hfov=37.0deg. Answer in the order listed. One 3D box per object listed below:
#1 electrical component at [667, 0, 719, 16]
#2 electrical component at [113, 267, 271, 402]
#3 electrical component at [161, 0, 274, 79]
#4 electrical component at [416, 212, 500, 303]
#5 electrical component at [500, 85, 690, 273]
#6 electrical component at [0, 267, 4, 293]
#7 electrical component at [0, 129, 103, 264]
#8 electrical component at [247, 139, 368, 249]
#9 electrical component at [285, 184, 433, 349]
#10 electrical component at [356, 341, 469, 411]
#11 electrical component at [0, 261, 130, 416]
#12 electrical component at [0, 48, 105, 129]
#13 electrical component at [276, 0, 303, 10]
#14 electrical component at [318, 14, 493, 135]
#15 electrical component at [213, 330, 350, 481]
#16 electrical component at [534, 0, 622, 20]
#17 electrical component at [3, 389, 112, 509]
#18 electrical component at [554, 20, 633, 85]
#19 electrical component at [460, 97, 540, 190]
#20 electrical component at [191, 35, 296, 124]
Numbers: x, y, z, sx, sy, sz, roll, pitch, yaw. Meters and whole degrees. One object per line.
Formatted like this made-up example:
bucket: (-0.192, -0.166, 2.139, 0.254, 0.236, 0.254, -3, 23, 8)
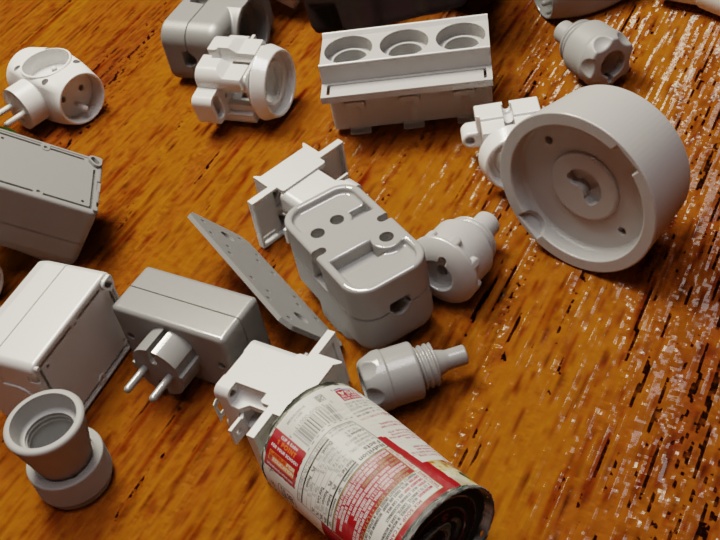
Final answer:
electrical component: (0.268, -0.221, 0.834, 0.044, 0.044, 0.065, -38, 54, -24)
electrical component: (-0.110, 0.048, 0.639, 0.083, 0.047, 0.075, 15, 50, 26)
electrical component: (-0.113, -0.201, 0.893, 0.059, 0.053, 0.095, 10, 48, 22)
electrical component: (0.064, -0.013, 0.665, 0.048, 0.048, 0.062, 20, 45, 30)
electrical component: (0.146, -0.060, 0.651, 0.108, 0.108, 0.060, 26, 50, 34)
electrical component: (-0.296, 0.008, 0.728, 0.077, 0.043, 0.079, 27, 56, 34)
electrical component: (-0.233, -0.050, 0.737, 0.096, 0.061, 0.061, 17, 37, -23)
electrical component: (-0.031, -0.046, 0.722, 0.081, 0.042, 0.064, -38, 52, -23)
electrical component: (0.000, 0.000, 0.654, 0.054, 0.059, 0.095, -29, 46, -16)
electrical component: (0.031, 0.056, 0.607, 0.061, 0.035, 0.035, -17, 43, -7)
electrical component: (-0.184, 0.040, 0.654, 0.061, 0.061, 0.096, 10, 48, 23)
electrical component: (-0.262, -0.141, 0.872, 0.077, 0.044, 0.079, 27, 56, 34)
electrical component: (-0.074, -0.260, 0.931, 0.064, 0.081, 0.042, 28, 86, 2)
electrical component: (0.036, -0.143, 0.790, 0.121, 0.063, 0.078, -5, 44, 8)
electrical component: (-0.043, 0.072, 0.603, 0.064, 0.042, 0.081, 17, 50, 30)
electrical component: (0.175, -0.245, 0.878, 0.077, 0.043, 0.079, -19, 44, -7)
electrical component: (-0.165, 0.100, 0.593, 0.045, 0.055, 0.045, -7, 44, 6)
electrical component: (0.169, -0.165, 0.797, 0.043, 0.043, 0.062, -26, 44, -14)
electrical component: (0.103, -0.085, 0.729, 0.066, 0.048, 0.055, -8, 36, 6)
electrical component: (-0.086, -0.145, 0.826, 0.057, 0.058, 0.078, 9, 55, 23)
